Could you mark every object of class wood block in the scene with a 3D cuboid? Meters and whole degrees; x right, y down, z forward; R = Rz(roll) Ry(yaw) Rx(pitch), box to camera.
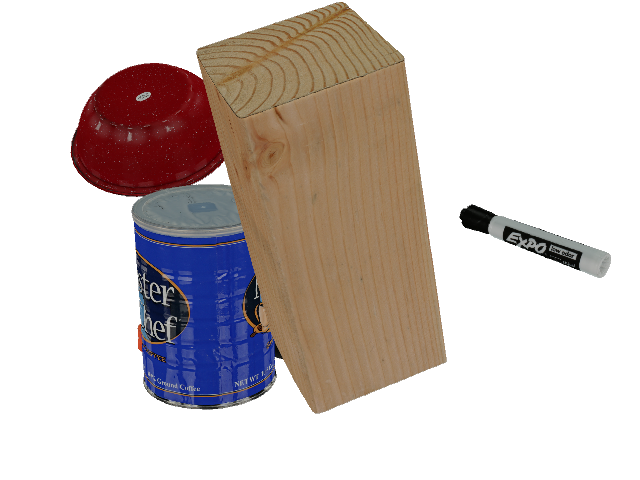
[{"bbox_3d":[0.004,-0.015,0.609,0.090,0.206,0.090,-20,37,-10],"label":"wood block"}]

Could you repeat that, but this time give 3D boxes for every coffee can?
[{"bbox_3d":[-0.085,0.040,0.795,0.103,0.140,0.103,0,20,0],"label":"coffee can"}]

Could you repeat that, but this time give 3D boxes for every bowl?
[{"bbox_3d":[-0.160,-0.116,0.995,0.162,0.162,0.055,0,-42,7],"label":"bowl"}]

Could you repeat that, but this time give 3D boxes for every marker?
[{"bbox_3d":[0.154,-0.001,0.783,0.121,0.020,0.020,23,14,36],"label":"marker"}]

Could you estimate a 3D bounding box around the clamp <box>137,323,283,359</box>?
[{"bbox_3d":[-0.062,0.085,0.996,0.209,0.036,0.165,-10,37,-20],"label":"clamp"}]
